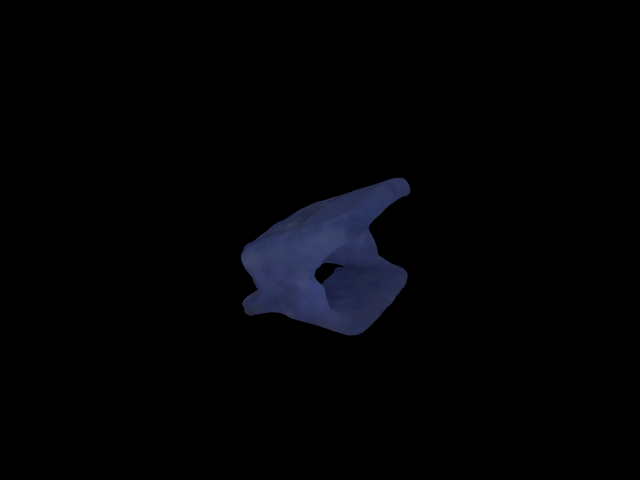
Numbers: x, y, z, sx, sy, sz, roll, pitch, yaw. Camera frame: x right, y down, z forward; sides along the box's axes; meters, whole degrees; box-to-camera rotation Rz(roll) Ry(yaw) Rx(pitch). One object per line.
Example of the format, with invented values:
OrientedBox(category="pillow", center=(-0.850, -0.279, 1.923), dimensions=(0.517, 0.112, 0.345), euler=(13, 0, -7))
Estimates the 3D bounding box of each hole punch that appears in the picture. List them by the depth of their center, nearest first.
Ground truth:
OrientedBox(category="hole punch", center=(0.004, 0.001, 0.400), dimensions=(0.100, 0.091, 0.109), euler=(12, 27, 25))
